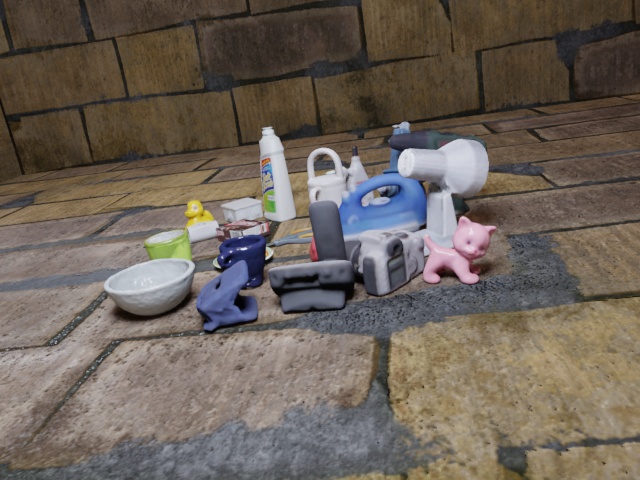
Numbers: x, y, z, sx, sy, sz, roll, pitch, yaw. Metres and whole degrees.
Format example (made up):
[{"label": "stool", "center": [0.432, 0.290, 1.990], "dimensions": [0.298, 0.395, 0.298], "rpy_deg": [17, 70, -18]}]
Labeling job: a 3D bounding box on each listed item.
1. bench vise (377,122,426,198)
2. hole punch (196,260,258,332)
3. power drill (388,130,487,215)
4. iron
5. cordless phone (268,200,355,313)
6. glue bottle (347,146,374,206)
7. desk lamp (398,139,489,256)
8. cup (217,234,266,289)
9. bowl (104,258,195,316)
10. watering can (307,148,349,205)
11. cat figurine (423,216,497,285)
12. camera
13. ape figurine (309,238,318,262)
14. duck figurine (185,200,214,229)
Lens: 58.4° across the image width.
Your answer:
[{"label": "bench vise", "center": [0.212, -0.181, 1.454], "dimensions": [0.121, 0.220, 0.208], "rpy_deg": [-3, 18, 17]}, {"label": "hole punch", "center": [-0.163, 0.093, 0.984], "dimensions": [0.101, 0.091, 0.108], "rpy_deg": [-11, 18, -7]}, {"label": "power drill", "center": [0.288, -0.165, 1.385], "dimensions": [0.229, 0.208, 0.075], "rpy_deg": [-7, 18, 4]}, {"label": "iron", "center": [0.131, -0.083, 1.315], "dimensions": [0.258, 0.141, 0.118], "rpy_deg": [-13, 18, -13]}, {"label": "cordless phone", "center": [-0.019, 0.023, 0.979], "dimensions": [0.147, 0.185, 0.094], "rpy_deg": [-7, 18, 4]}, {"label": "glue bottle", "center": [0.101, -0.168, 1.541], "dimensions": [0.078, 0.173, 0.037], "rpy_deg": [-19, 20, -29]}, {"label": "desk lamp", "center": [0.240, -0.092, 1.170], "dimensions": [0.204, 0.214, 0.117], "rpy_deg": [-16, 19, -23]}, {"label": "cup", "center": [-0.150, 0.050, 1.104], "dimensions": [0.091, 0.095, 0.118], "rpy_deg": [2, 21, 31]}, {"label": "bowl", "center": [-0.310, 0.096, 1.071], "dimensions": [0.167, 0.075, 0.167], "rpy_deg": [-8, 18, 3]}, {"label": "watering can", "center": [0.020, -0.139, 1.456], "dimensions": [0.100, 0.194, 0.173], "rpy_deg": [-6, 18, 8]}, {"label": "cat figurine", "center": [0.243, 0.012, 1.002], "dimensions": [0.127, 0.118, 0.067], "rpy_deg": [-1, 19, 21]}, {"label": "camera", "center": [0.102, 0.025, 1.055], "dimensions": [0.136, 0.101, 0.143], "rpy_deg": [9, 25, 44]}, {"label": "ape figurine", "center": [0.011, 0.004, 1.179], "dimensions": [0.078, 0.092, 0.075], "rpy_deg": [-22, 22, -35]}, {"label": "duck figurine", "center": [-0.338, -0.069, 1.582], "dimensions": [0.077, 0.086, 0.105], "rpy_deg": [-1, 19, 22]}]
